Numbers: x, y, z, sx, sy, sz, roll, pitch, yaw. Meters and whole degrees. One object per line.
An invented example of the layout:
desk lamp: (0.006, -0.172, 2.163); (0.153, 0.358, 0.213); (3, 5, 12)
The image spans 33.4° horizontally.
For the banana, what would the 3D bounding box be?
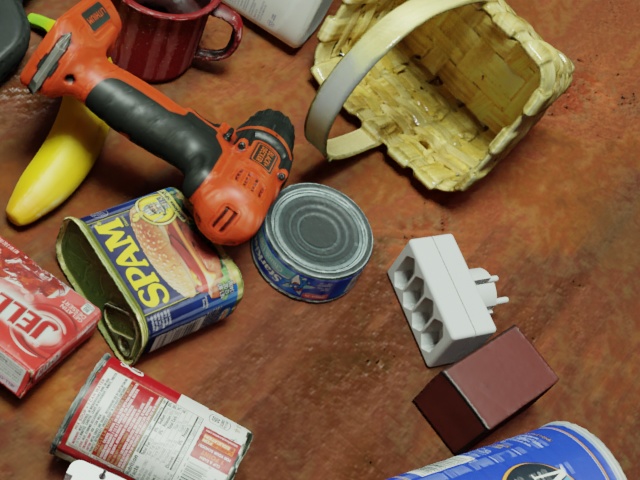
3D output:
banana: (-0.183, -0.092, 0.773); (0.069, 0.037, 0.198); (-10, 54, 7)

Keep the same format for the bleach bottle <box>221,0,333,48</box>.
bleach bottle: (-0.098, -0.266, 0.879); (0.251, 0.103, 0.068); (33, 43, 1)

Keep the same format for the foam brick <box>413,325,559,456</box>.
foam brick: (0.116, 0.104, 0.744); (0.078, 0.053, 0.051); (-26, 70, -34)

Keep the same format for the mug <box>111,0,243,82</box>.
mug: (-0.117, -0.173, 0.822); (0.117, 0.082, 0.093); (18, 52, -10)

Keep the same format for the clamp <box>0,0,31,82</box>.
clamp: (-0.264, -0.176, 0.794); (0.120, 0.039, 0.171); (4, 56, 3)

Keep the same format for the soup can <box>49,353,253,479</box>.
soup can: (-0.100, 0.121, 0.637); (0.102, 0.069, 0.068); (29, 52, -2)

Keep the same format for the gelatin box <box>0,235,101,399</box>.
gelatin box: (-0.193, 0.045, 0.665); (0.089, 0.030, 0.073); (36, 37, 5)

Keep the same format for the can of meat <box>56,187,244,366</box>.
can of meat: (-0.112, 0.021, 0.709); (0.083, 0.058, 0.102); (-23, 69, -35)

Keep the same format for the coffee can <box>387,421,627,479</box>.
coffee can: (0.108, 0.179, 0.658); (0.140, 0.103, 0.103); (-11, 62, -28)

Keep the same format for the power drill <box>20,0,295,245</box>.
power drill: (-0.100, -0.091, 0.741); (0.187, 0.057, 0.184); (36, 23, -9)

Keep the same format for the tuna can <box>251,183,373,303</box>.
tuna can: (-0.005, 0.001, 0.779); (0.086, 0.034, 0.086); (11, 54, -15)
